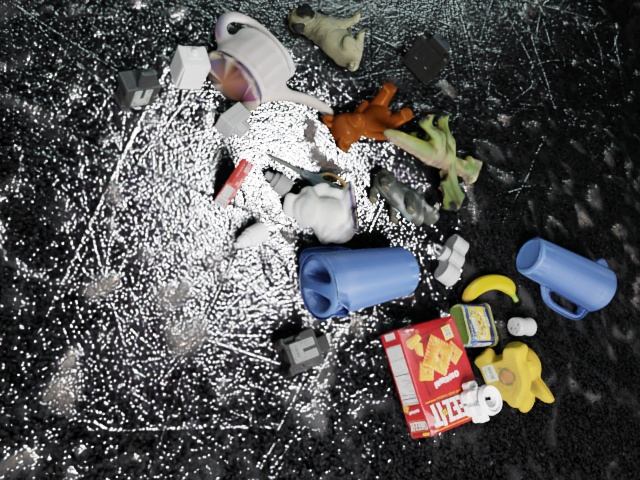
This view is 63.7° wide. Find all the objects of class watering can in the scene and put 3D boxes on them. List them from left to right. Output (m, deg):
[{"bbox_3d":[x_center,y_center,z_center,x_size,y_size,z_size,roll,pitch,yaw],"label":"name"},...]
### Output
[{"bbox_3d":[-0.122,-0.376,1.198,0.102,0.345,0.229,-29,20,49],"label":"watering can"}]

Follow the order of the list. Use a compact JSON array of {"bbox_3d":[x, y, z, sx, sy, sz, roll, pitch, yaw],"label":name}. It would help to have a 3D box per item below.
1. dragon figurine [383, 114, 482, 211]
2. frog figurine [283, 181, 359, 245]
[{"bbox_3d":[0.308,-0.188,1.320,0.120,0.244,0.414,-29,-6,42],"label":"dragon figurine"},{"bbox_3d":[0.003,-0.056,1.119,0.159,0.138,0.122,-7,-5,8],"label":"frog figurine"}]
